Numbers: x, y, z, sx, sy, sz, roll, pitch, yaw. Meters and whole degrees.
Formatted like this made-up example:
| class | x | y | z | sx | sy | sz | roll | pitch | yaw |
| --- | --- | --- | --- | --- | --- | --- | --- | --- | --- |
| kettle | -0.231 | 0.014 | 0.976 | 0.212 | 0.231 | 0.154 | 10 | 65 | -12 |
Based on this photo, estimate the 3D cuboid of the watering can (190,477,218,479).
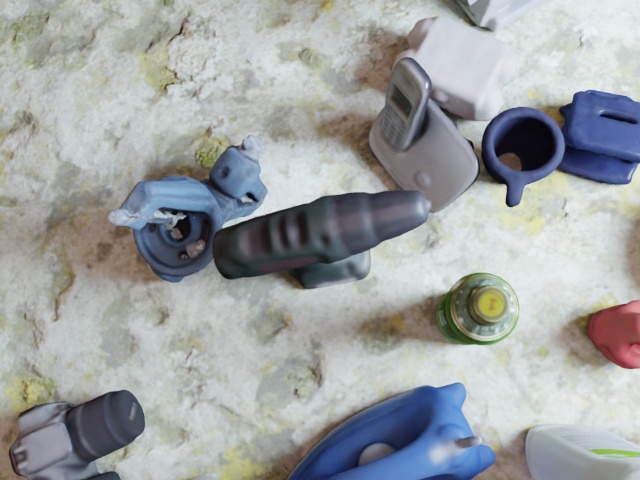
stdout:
| class | x | y | z | sx | sy | sz | roll | pitch | yaw |
| --- | --- | --- | --- | --- | --- | --- | --- | --- | --- |
| watering can | -0.149 | 0.320 | 0.612 | 0.101 | 0.194 | 0.173 | 39 | 86 | 13 |

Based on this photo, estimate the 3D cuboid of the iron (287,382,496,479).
| class | x | y | z | sx | sy | sz | roll | pitch | yaw |
| --- | --- | --- | --- | --- | --- | --- | --- | --- | --- |
| iron | 0.060 | 0.251 | 0.625 | 0.258 | 0.141 | 0.118 | -24 | 77 | 2 |

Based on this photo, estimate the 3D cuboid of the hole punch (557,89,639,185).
| class | x | y | z | sx | sy | sz | roll | pitch | yaw |
| --- | --- | --- | --- | --- | --- | --- | --- | --- | --- |
| hole punch | 0.344 | -0.132 | 0.686 | 0.108 | 0.091 | 0.101 | 16 | 82 | 10 |

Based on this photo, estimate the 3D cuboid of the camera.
| class | x | y | z | sx | sy | sz | roll | pitch | yaw |
| --- | --- | --- | --- | --- | --- | --- | --- | --- | --- |
| camera | -0.284 | 0.251 | 0.689 | 0.137 | 0.101 | 0.143 | -25 | 77 | 2 |

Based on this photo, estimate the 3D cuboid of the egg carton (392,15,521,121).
| class | x | y | z | sx | sy | sz | roll | pitch | yaw |
| --- | --- | --- | --- | --- | --- | --- | --- | --- | --- |
| egg carton | 0.172 | -0.218 | 0.735 | 0.150 | 0.069 | 0.107 | 26 | 84 | 11 |

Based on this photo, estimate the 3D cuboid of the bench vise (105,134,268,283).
| class | x | y | z | sx | sy | sz | roll | pitch | yaw |
| --- | --- | --- | --- | --- | --- | --- | --- | --- | --- |
| bench vise | -0.158 | -0.053 | 0.669 | 0.121 | 0.220 | 0.207 | 23 | 83 | 11 |

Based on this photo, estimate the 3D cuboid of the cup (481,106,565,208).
| class | x | y | z | sx | sy | sz | roll | pitch | yaw |
| --- | --- | --- | --- | --- | --- | --- | --- | --- | --- |
| cup | 0.234 | -0.088 | 0.690 | 0.091 | 0.095 | 0.118 | 9 | 81 | 9 |

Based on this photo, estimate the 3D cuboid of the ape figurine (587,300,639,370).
| class | x | y | z | sx | sy | sz | roll | pitch | yaw |
| --- | --- | --- | --- | --- | --- | --- | --- | --- | --- |
| ape figurine | 0.349 | 0.103 | 0.642 | 0.076 | 0.092 | 0.078 | 26 | 84 | 11 |

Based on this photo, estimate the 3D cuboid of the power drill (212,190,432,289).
| class | x | y | z | sx | sy | sz | roll | pitch | yaw |
| --- | --- | --- | --- | --- | --- | --- | --- | --- | --- |
| power drill | 0.006 | 0.002 | 0.644 | 0.229 | 0.208 | 0.075 | -12 | 78 | 5 |

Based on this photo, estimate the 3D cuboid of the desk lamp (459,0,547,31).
| class | x | y | z | sx | sy | sz | roll | pitch | yaw |
| --- | --- | --- | --- | --- | --- | --- | --- | --- | --- |
| desk lamp | 0.211 | -0.351 | 0.681 | 0.203 | 0.213 | 0.118 | -32 | 77 | 1 |

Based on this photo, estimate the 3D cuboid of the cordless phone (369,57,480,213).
| class | x | y | z | sx | sy | sz | roll | pitch | yaw |
| --- | --- | --- | --- | --- | --- | --- | --- | --- | --- |
| cordless phone | 0.123 | -0.120 | 0.664 | 0.094 | 0.185 | 0.147 | -40 | 77 | -1 |
